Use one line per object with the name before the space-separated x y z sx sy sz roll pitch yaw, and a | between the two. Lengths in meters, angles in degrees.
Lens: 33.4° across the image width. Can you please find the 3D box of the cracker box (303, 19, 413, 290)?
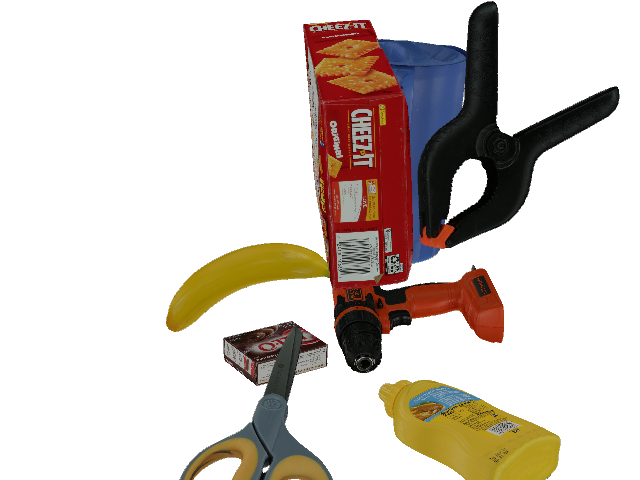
cracker box | 0.030 -0.081 0.911 0.072 0.164 0.213 -5 27 -2

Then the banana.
banana | -0.077 0.042 1.044 0.198 0.069 0.037 -15 21 20

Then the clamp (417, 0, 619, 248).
clamp | 0.130 -0.065 0.736 0.120 0.171 0.039 23 1 -3

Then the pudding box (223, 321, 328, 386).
pudding box | -0.060 0.149 1.418 0.113 0.039 0.090 -14 23 -31

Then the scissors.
scissors | -0.015 0.113 0.643 0.096 0.016 0.201 15 30 19

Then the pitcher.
pitcher | 0.089 -0.097 1.198 0.149 0.243 0.145 -11 25 -29

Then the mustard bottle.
mustard bottle | 0.128 0.180 1.030 0.096 0.058 0.192 -15 25 -38

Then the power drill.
power drill | 0.108 0.086 1.206 0.187 0.057 0.184 -3 27 -3
